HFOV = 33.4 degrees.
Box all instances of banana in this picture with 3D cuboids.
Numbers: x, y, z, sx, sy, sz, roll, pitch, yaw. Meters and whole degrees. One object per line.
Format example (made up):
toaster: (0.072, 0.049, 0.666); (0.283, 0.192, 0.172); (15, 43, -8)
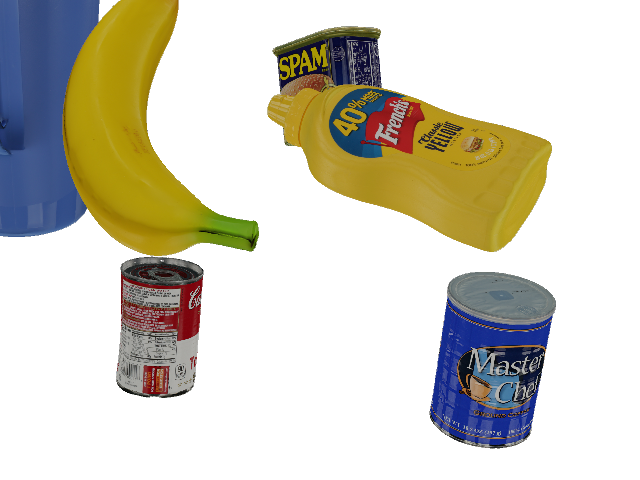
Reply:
banana: (-0.083, -0.056, 0.486); (0.069, 0.037, 0.198); (-5, 46, -17)

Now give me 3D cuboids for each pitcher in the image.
pitcher: (-0.232, -0.125, 0.802); (0.145, 0.243, 0.148); (26, 33, 35)

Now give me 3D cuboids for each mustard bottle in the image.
mustard bottle: (0.049, -0.060, 0.714); (0.192, 0.058, 0.096); (22, 46, 22)

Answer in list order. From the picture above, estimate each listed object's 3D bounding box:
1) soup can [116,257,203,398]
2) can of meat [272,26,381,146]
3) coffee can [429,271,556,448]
soup can: (-0.134, 0.072, 0.887); (0.068, 0.102, 0.068); (5, 15, -2)
can of meat: (0.008, -0.127, 0.897); (0.057, 0.084, 0.102); (-5, -1, -37)
coffee can: (0.165, 0.114, 1.037); (0.103, 0.140, 0.103); (5, 23, -2)
